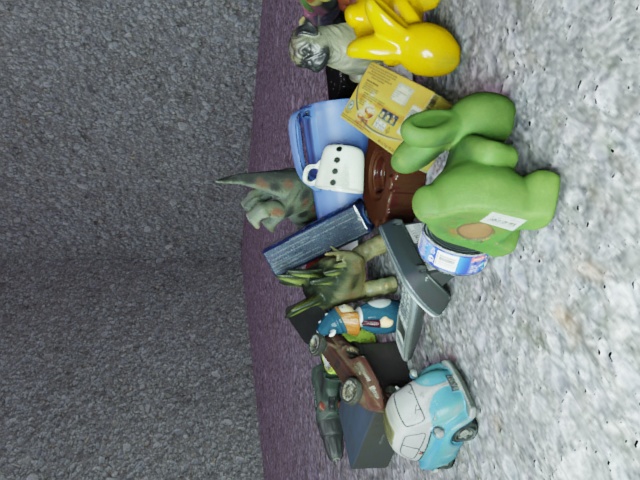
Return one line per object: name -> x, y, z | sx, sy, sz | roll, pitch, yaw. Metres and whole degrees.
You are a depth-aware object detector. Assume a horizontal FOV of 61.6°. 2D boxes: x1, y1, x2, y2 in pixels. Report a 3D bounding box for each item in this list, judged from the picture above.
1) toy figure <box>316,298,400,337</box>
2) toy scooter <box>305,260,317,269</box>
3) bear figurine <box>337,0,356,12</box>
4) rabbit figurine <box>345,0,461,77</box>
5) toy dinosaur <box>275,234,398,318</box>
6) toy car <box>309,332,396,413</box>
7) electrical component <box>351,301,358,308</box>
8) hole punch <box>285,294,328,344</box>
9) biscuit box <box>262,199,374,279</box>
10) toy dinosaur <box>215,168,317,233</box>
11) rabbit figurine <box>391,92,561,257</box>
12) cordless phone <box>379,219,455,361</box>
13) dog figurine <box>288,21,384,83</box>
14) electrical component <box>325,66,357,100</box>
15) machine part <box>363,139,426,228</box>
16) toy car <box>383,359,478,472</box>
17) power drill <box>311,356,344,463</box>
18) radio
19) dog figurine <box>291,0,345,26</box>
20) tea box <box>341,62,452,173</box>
toy figure -> 0.069, 0.128, 0.878 | 0.064, 0.154, 0.058 | 120, 145, -66
toy scooter -> 0.014, 0.044, 1.280 | 0.135, 0.075, 0.183 | -135, 51, -69
bear figurine -> 0.077, -0.525, 0.978 | 0.120, 0.132, 0.195 | -125, 18, -69
rabbit figurine -> 0.119, -0.287, 0.735 | 0.173, 0.162, 0.121 | 57, 136, 34
toy dinosaur -> 0.030, 0.071, 0.930 | 0.471, 0.199, 0.105 | 115, 137, -68
toy car -> 0.053, 0.198, 0.833 | 0.053, 0.089, 0.202 | -65, 26, 8
electrical component -> 0.071, 0.177, 1.149 | 0.063, 0.021, 0.093 | -110, 25, -53
hole punch -> 0.000, 0.170, 1.265 | 0.116, 0.092, 0.142 | -27, 95, 41
biscuit box -> -0.002, -0.003, 0.981 | 0.062, 0.203, 0.059 | 62, -162, -8
toy dinosaur -> -0.051, -0.086, 1.121 | 0.131, 0.192, 0.404 | 48, -179, 21
rabbit figurine -> 0.158, -0.084, 0.578 | 0.121, 0.159, 0.170 | 96, -177, -65
cordless phone -> 0.130, 0.075, 0.789 | 0.147, 0.089, 0.184 | -107, 18, -50
dog figurine -> 0.029, -0.334, 0.960 | 0.172, 0.191, 0.121 | 161, 108, -77
electrical component -> 0.051, -0.339, 1.150 | 0.134, 0.058, 0.115 | 127, 143, -67
machine part -> 0.116, -0.106, 0.891 | 0.179, 0.056, 0.179 | 180, 90, -78
toy car -> 0.136, 0.240, 0.721 | 0.109, 0.103, 0.161 | -105, 22, -49
power drill -> 0.032, 0.353, 1.223 | 0.232, 0.086, 0.207 | -103, 11, -50
radio -> 0.096, 0.292, 0.953 | 0.131, 0.073, 0.229 | -105, 21, -48
dog figurine -> -0.004, -0.489, 1.112 | 0.219, 0.109, 0.191 | -69, -15, -58
tea box -> 0.110, -0.177, 0.760 | 0.098, 0.068, 0.170 | -57, 36, 16
